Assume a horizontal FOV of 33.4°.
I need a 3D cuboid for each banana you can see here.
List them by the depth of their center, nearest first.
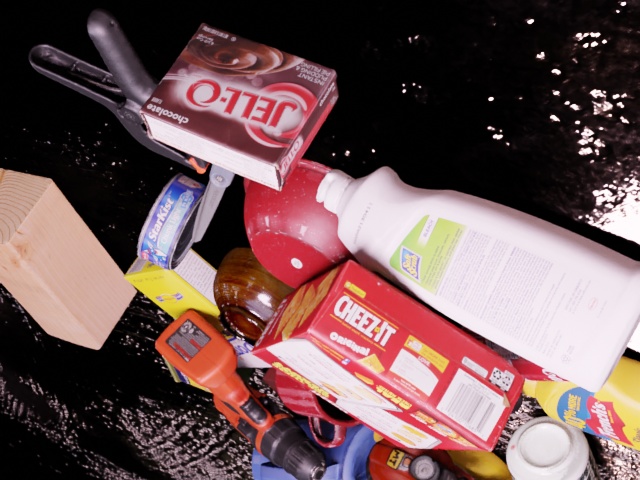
[{"bbox_3d":[0.153,0.248,1.166,0.197,0.070,0.037,37,-165,-9],"label":"banana"}]

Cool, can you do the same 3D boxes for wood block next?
[{"bbox_3d":[-0.306,0.025,1.209,0.090,0.090,0.206,13,149,31],"label":"wood block"}]

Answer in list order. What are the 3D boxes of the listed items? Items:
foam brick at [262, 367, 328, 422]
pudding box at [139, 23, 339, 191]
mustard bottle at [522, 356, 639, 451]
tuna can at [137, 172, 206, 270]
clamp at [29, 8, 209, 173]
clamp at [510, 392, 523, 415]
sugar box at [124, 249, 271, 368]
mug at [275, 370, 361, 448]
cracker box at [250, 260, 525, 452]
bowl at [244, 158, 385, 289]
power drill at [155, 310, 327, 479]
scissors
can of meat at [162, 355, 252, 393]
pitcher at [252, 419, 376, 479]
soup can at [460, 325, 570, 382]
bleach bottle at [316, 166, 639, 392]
[{"bbox_3d":[-0.016,0.159,1.190,0.053,0.051,0.078,1,141,44],"label":"foam brick"},{"bbox_3d":[-0.056,-0.095,0.755,0.114,0.090,0.039,21,152,18],"label":"pudding box"},{"bbox_3d":[0.244,0.131,0.878,0.192,0.058,0.096,17,150,25],"label":"mustard bottle"},{"bbox_3d":[-0.131,-0.016,0.970,0.034,0.086,0.086,26,153,4],"label":"tuna can"},{"bbox_3d":[-0.146,-0.119,0.862,0.171,0.039,0.120,34,159,-21],"label":"clamp"},{"bbox_3d":[0.122,0.133,0.993,0.165,0.036,0.210,37,165,27],"label":"clamp"},{"bbox_3d":[-0.119,0.074,1.156,0.176,0.048,0.094,45,150,-24],"label":"sugar box"},{"bbox_3d":[0.007,0.155,1.101,0.093,0.117,0.082,-2,178,-33],"label":"mug"},{"bbox_3d":[0.046,0.099,0.863,0.164,0.072,0.214,33,164,-7],"label":"cracker box"},{"bbox_3d":[-0.006,0.001,0.909,0.162,0.055,0.162,24,152,13],"label":"bowl"},{"bbox_3d":[-0.083,0.168,1.126,0.185,0.057,0.187,30,159,45],"label":"power drill"},{"bbox_3d":[-0.062,-0.053,0.872,0.096,0.016,0.202,18,139,10],"label":"scissors"},{"bbox_3d":[-0.133,0.144,1.278,0.084,0.057,0.102,19,152,18],"label":"can of meat"},{"bbox_3d":[0.009,0.272,1.270,0.149,0.144,0.243,49,151,-17],"label":"pitcher"},{"bbox_3d":[0.170,0.078,0.849,0.102,0.068,0.068,-7,135,49],"label":"soup can"},{"bbox_3d":[0.112,0.008,0.779,0.251,0.103,0.068,29,-165,19],"label":"bleach bottle"}]
